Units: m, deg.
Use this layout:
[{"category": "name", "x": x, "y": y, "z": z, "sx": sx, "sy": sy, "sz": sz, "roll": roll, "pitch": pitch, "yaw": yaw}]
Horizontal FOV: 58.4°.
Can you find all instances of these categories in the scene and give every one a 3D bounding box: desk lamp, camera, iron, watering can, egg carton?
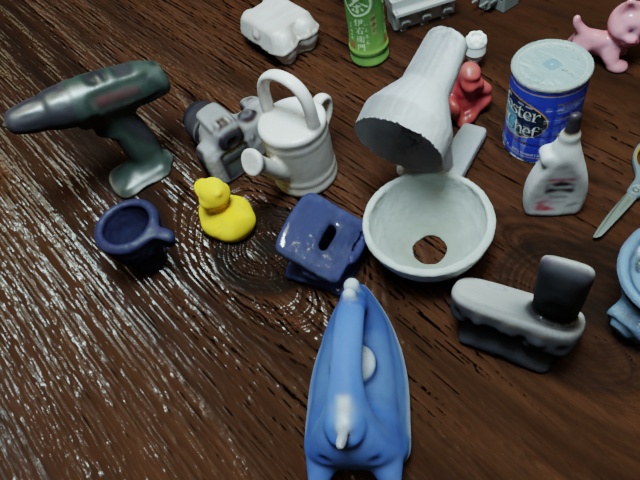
[{"category": "desk lamp", "x": 0.143, "y": -0.159, "z": 0.770, "sx": 0.117, "sy": 0.214, "sz": 0.203, "roll": 21, "pitch": 62, "yaw": 24}, {"category": "camera", "x": -0.151, "y": -0.184, "z": 0.916, "sx": 0.143, "sy": 0.101, "sz": 0.136, "roll": -37, "pitch": 56, "yaw": -14}, {"category": "iron", "x": 0.036, "y": 0.131, "z": 0.632, "sx": 0.118, "sy": 0.142, "sz": 0.258, "roll": -3, "pitch": 55, "yaw": 9}, {"category": "watering can", "x": -0.040, "y": -0.152, "z": 0.814, "sx": 0.100, "sy": 0.194, "sz": 0.173, "roll": 7, "pitch": 57, "yaw": 16}, {"category": "egg carton", "x": -0.078, "y": -0.394, "z": 1.068, "sx": 0.107, "sy": 0.069, "sz": 0.150, "roll": -39, "pitch": 57, "yaw": -16}]

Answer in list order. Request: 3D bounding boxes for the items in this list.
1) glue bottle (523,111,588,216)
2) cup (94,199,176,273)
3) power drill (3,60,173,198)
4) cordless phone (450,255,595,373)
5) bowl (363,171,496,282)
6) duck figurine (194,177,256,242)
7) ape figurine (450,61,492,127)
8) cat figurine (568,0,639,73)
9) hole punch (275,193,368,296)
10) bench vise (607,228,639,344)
[{"category": "glue bottle", "x": 0.303, "y": -0.094, "z": 0.717, "sx": 0.078, "sy": 0.173, "sz": 0.037, "roll": -5, "pitch": 55, "yaw": 8}, {"category": "cup", "x": -0.243, "y": 0.005, "z": 0.805, "sx": 0.117, "sy": 0.095, "sz": 0.092, "roll": 10, "pitch": 58, "yaw": 18}, {"category": "power drill", "x": -0.319, "y": -0.165, "z": 0.870, "sx": 0.230, "sy": 0.209, "sz": 0.075, "roll": -35, "pitch": 56, "yaw": -13}, {"category": "cordless phone", "x": 0.217, "y": 0.056, "z": 0.621, "sx": 0.147, "sy": 0.185, "sz": 0.094, "roll": 15, "pitch": 60, "yaw": 21}, {"category": "bowl", "x": 0.141, "y": -0.006, "z": 0.749, "sx": 0.167, "sy": 0.075, "sz": 0.167, "roll": -5, "pitch": 55, "yaw": 8}, {"category": "duck figurine", "x": -0.144, "y": -0.051, "z": 0.831, "sx": 0.078, "sy": 0.086, "sz": 0.104, "roll": -43, "pitch": 58, "yaw": -18}, {"category": "ape figurine", "x": 0.226, "y": -0.231, "z": 0.879, "sx": 0.077, "sy": 0.092, "sz": 0.076, "roll": -11, "pitch": 54, "yaw": 4}, {"category": "cat figurine", "x": 0.451, "y": -0.325, "z": 0.884, "sx": 0.127, "sy": 0.118, "sz": 0.067, "roll": 6, "pitch": 57, "yaw": 16}, {"category": "hole punch", "x": 0.007, "y": 0.003, "z": 0.759, "sx": 0.100, "sy": 0.091, "sz": 0.109, "roll": 16, "pitch": 60, "yaw": 22}, {"category": "bench vise", "x": 0.402, "y": -0.004, "z": 0.605, "sx": 0.121, "sy": 0.220, "sz": 0.208, "roll": 31, "pitch": 66, "yaw": 28}]
